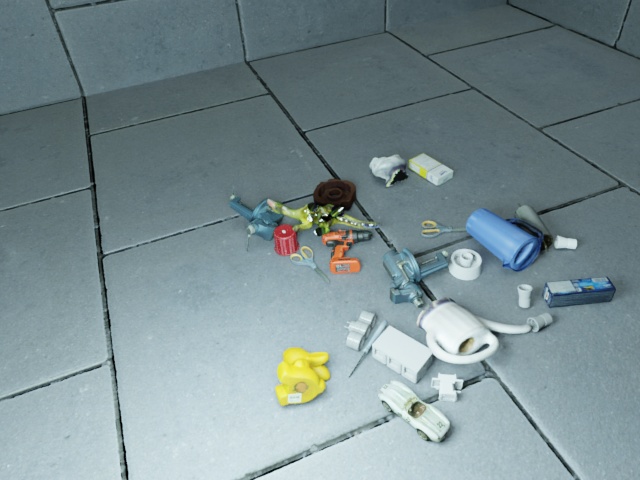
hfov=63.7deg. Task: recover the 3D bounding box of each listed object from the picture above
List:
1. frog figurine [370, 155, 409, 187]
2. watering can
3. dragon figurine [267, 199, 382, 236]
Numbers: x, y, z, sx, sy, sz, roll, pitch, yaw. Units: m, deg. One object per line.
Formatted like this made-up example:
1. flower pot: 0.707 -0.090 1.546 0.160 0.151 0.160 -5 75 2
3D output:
1. frog figurine: 0.282 -0.313 2.167 0.138 0.120 0.162 -36 58 -6
2. watering can: 0.436 0.257 1.510 0.350 0.102 0.228 -12 36 -31
3. dragon figurine: 0.006 -0.096 1.916 0.410 0.121 0.245 9 13 -12
